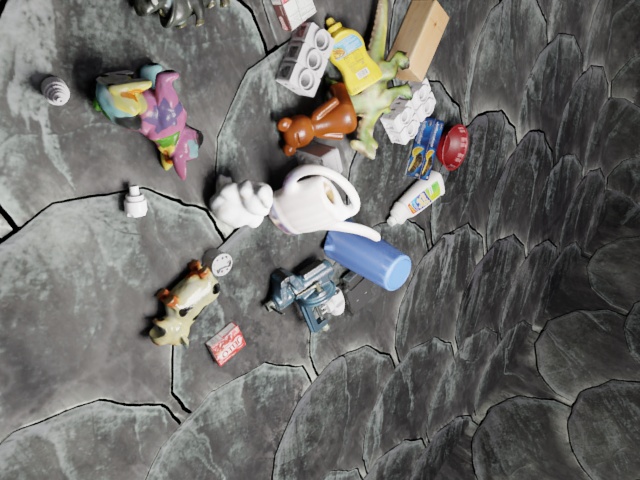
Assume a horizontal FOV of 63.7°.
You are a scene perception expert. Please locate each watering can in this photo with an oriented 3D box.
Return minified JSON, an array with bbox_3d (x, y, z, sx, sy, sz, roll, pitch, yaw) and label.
[{"bbox_3d":[0.004,-0.066,1.304,0.341,0.223,0.106,49,33,-45],"label":"watering can"}]

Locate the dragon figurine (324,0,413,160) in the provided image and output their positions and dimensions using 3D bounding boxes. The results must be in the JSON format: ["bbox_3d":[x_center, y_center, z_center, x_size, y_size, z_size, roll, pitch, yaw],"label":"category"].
[{"bbox_3d":[0.115,-0.419,1.376,0.245,0.123,0.404,-26,115,-27],"label":"dragon figurine"}]

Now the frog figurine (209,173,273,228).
[{"bbox_3d":[-0.167,-0.079,1.158,0.124,0.161,0.134,-47,135,-19],"label":"frog figurine"}]
